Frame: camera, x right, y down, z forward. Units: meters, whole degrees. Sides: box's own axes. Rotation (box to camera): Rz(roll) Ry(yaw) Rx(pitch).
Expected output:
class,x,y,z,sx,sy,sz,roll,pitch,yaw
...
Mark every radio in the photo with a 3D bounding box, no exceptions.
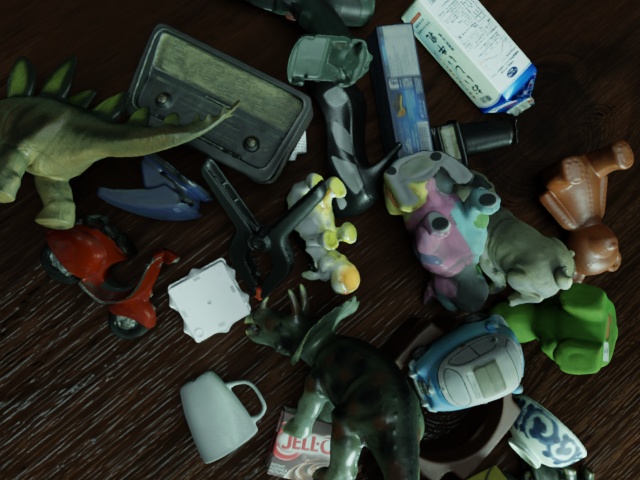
class,x,y,z,sx,sy,sz,roll,pitch,yaw
radio,-0.136,-0.175,0.720,0.230,0.073,0.131,27,92,3

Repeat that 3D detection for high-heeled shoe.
class,x,y,z,sx,sy,sz,roll,pitch,yaw
high-heeled shoe,0.010,-0.156,0.788,0.145,0.086,0.249,-44,79,22

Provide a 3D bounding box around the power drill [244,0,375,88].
class,x,y,z,sx,sy,sz,roll,pitch,yaw
power drill,-0.026,-0.297,0.729,0.232,0.086,0.207,-1,47,-18

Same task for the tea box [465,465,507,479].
class,x,y,z,sx,sy,sz,roll,pitch,yaw
tea box,0.254,0.417,0.764,0.068,0.098,0.169,-22,126,-9

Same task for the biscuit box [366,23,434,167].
class,x,y,z,sx,sy,sz,roll,pitch,yaw
biscuit box,0.118,-0.209,0.796,0.059,0.063,0.202,-10,92,-11

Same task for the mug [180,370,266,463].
class,x,y,z,sx,sy,sz,roll,pitch,yaw
mug,-0.136,0.230,0.738,0.109,0.081,0.107,-32,87,-4

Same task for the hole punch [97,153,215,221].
class,x,y,z,sx,sy,sz,roll,pitch,yaw
hole punch,-0.212,-0.062,0.703,0.116,0.142,0.092,33,82,5

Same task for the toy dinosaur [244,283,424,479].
class,x,y,z,sx,sy,sz,roll,pitch,yaw
toy dinosaur,0.050,0.196,0.664,0.131,0.405,0.192,5,108,-36

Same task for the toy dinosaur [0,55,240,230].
class,x,y,z,sx,sy,sz,roll,pitch,yaw
toy dinosaur,-0.326,-0.121,0.640,0.472,0.105,0.198,8,71,14

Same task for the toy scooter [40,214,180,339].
class,x,y,z,sx,sy,sz,roll,pitch,yaw
toy scooter,-0.265,0.031,0.706,0.135,0.075,0.184,-41,98,11

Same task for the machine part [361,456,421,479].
class,x,y,z,sx,sy,sz,roll,pitch,yaw
machine part,0.138,0.366,0.744,0.179,0.179,0.056,45,79,-7

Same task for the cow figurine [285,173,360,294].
class,x,y,z,sx,sy,sz,roll,pitch,yaw
cow figurine,-0.003,-0.001,0.750,0.068,0.098,0.167,-5,79,-45

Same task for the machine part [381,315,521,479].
class,x,y,z,sx,sy,sz,roll,pitch,yaw
machine part,0.172,0.227,0.792,0.201,0.087,0.201,44,84,-7

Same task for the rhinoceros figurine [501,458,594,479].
class,x,y,z,sx,sy,sz,roll,pitch,yaw
rhinoceros figurine,0.361,0.391,0.836,0.190,0.073,0.112,20,95,-11

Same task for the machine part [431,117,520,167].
class,x,y,z,sx,sy,sz,roll,pitch,yaw
machine part,0.240,-0.156,0.832,0.139,0.039,0.084,-16,85,-8

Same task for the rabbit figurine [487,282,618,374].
class,x,y,z,sx,sy,sz,roll,pitch,yaw
rabbit figurine,0.341,0.117,0.802,0.159,0.170,0.121,1,92,-52

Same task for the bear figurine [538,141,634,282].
class,x,y,z,sx,sy,sz,roll,pitch,yaw
bear figurine,0.412,-0.034,0.819,0.120,0.132,0.195,-15,86,-7

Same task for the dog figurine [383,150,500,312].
class,x,y,z,sx,sy,sz,roll,pitch,yaw
dog figurine,0.170,0.002,0.767,0.108,0.219,0.192,-28,53,-12

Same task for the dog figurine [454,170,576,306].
class,x,y,z,sx,sy,sz,roll,pitch,yaw
dog figurine,0.265,-0.014,0.772,0.121,0.172,0.190,-40,104,-19

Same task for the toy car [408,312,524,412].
class,x,y,z,sx,sy,sz,roll,pitch,yaw
toy car,0.204,0.166,0.704,0.162,0.103,0.109,-21,92,-12
